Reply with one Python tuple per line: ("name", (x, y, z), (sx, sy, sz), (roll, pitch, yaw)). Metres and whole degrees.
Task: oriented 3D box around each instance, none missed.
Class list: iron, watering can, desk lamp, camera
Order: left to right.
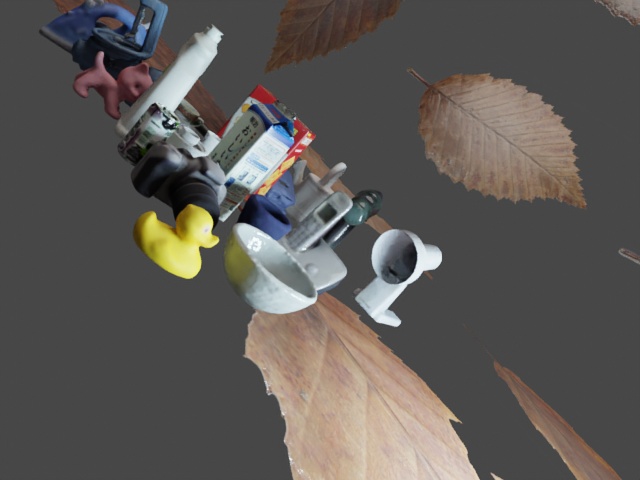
("iron", (-0.470, -0.456, 1.241), (0.118, 0.141, 0.259), (46, 12, 12))
("camera", (-0.203, -0.079, 0.889), (0.144, 0.100, 0.136), (36, 14, -33))
("watering can", (-0.008, -0.139, 1.528), (0.173, 0.194, 0.101), (40, 12, -13))
("desk lamp", (0.177, 0.082, 1.311), (0.117, 0.213, 0.204), (50, 13, 30))

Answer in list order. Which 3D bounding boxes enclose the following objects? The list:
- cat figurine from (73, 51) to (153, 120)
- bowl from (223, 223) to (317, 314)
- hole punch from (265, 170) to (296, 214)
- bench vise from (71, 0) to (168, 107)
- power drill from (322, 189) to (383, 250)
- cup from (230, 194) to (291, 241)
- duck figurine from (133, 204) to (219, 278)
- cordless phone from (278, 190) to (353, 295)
("cat figurine", (-0.368, -0.293, 1.057), (0.128, 0.117, 0.067), (34, 14, -37))
("bowl", (-0.087, 0.055, 0.862), (0.168, 0.074, 0.167), (41, 12, -10))
("hole punch", (-0.106, -0.132, 1.434), (0.109, 0.091, 0.100), (28, 19, -52))
("bench vise", (-0.366, -0.397, 1.182), (0.208, 0.219, 0.121), (31, 17, -47))
("power drill", (0.067, -0.041, 1.394), (0.075, 0.208, 0.230), (44, 11, 3))
("cup", (-0.116, -0.026, 1.005), (0.092, 0.095, 0.117), (35, 14, -35))
("duck figurine", (-0.182, -0.010, 0.748), (0.105, 0.086, 0.077), (38, 12, -23))
("cordless phone", (0.010, 0.004, 1.099), (0.147, 0.185, 0.094), (48, 12, 22))
